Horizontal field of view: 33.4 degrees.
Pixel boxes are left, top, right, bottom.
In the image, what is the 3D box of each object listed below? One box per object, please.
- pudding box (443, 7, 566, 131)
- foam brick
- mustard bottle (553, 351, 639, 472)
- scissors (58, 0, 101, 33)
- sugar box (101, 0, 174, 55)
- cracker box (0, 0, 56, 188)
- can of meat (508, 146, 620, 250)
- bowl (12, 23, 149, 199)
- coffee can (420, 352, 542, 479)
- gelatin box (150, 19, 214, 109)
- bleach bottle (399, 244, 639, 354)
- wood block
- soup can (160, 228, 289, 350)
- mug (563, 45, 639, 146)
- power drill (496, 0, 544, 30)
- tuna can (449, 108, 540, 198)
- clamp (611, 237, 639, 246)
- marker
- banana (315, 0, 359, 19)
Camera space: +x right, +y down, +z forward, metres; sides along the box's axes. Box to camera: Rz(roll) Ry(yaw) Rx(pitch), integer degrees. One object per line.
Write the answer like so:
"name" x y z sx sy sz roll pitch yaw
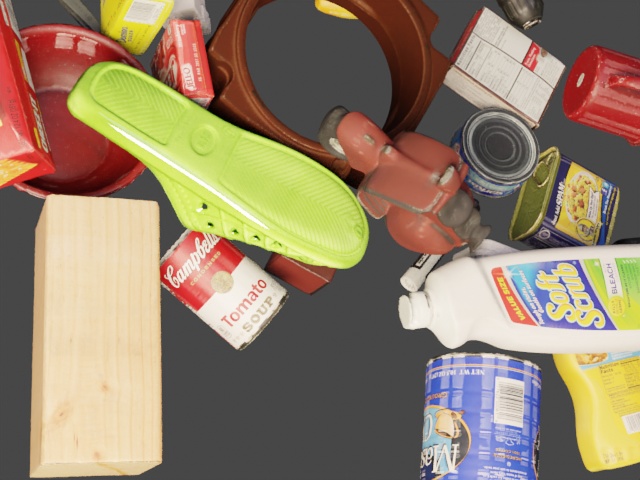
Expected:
"pudding box" 0.189 -0.173 1.101 0.113 0.039 0.090 33 64 -6
"foam brick" -0.006 0.001 0.957 0.053 0.051 0.078 29 64 -10
"mustard bottle" 0.274 0.119 1.025 0.096 0.058 0.191 -10 77 -19
"scissors" -0.260 -0.231 0.955 0.096 0.016 0.202 -25 83 -25
"sugar box" -0.166 -0.266 0.954 0.048 0.093 0.176 4 67 -28
"cracker box" -0.329 -0.103 0.814 0.213 0.072 0.164 -17 78 -2
"can of meat" 0.246 -0.029 1.065 0.084 0.058 0.102 27 65 -13
"bowl" -0.219 -0.100 0.905 0.162 0.055 0.162 7 70 -19
"coffee can" 0.139 0.179 0.927 0.102 0.103 0.140 13 68 -17
"gelatin box" -0.123 -0.141 0.938 0.030 0.089 0.073 -5 75 -22
"bleach bottle" 0.190 0.059 0.926 0.250 0.068 0.102 -4 78 -18
"wood block" -0.178 0.077 0.843 0.090 0.091 0.206 3 71 -21
"soup can" -0.085 0.037 0.906 0.102 0.069 0.068 41 63 -5
"mug" 0.309 -0.153 1.102 0.081 0.117 0.093 15 92 -11
"power drill" 0.233 -0.320 1.135 0.187 0.057 0.184 -19 81 -33
"tuna can" 0.174 -0.087 1.064 0.086 0.034 0.086 5 68 -14
"clamp" 0.377 0.011 1.100 0.164 0.036 0.209 49 57 -19
"marker" 0.118 0.002 1.025 0.020 0.020 0.121 43 63 -3
"banana" 0.081 -0.269 1.094 0.070 0.037 0.197 40 60 15
